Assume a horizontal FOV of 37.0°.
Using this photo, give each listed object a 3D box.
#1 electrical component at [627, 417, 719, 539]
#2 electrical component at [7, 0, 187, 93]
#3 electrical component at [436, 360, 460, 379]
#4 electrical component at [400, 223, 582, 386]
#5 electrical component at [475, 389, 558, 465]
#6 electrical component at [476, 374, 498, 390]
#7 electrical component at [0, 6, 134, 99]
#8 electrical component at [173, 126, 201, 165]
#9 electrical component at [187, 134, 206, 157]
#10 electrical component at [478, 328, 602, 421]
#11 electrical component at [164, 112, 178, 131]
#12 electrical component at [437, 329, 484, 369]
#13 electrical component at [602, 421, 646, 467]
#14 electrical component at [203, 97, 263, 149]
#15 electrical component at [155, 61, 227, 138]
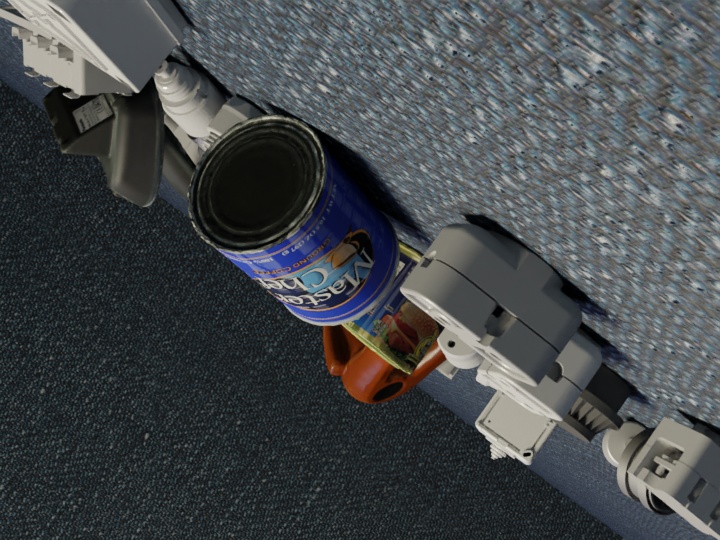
[{"bbox_3d":[0.243,0.147,0.754,0.089,0.055,0.050,39,174,-24],"label":"electrical component"},{"bbox_3d":[-0.172,-0.170,0.635,0.109,0.056,0.108,34,174,18],"label":"electrical component"},{"bbox_3d":[0.102,0.093,1.200,0.040,0.046,0.040,36,174,4],"label":"electrical component"},{"bbox_3d":[0.081,0.017,0.638,0.095,0.059,0.054,38,174,-14],"label":"electrical component"},{"bbox_3d":[0.153,0.139,1.013,0.062,0.096,0.061,35,175,15],"label":"electrical component"},{"bbox_3d":[0.145,0.104,1.073,0.046,0.040,0.040,29,173,13],"label":"electrical component"},{"bbox_3d":[-0.203,-0.164,0.767,0.079,0.063,0.121,-9,-156,-34],"label":"electrical component"},{"bbox_3d":[-0.138,-0.103,1.020,0.076,0.047,0.083,36,174,3],"label":"electrical component"},{"bbox_3d":[-0.108,-0.103,0.868,0.081,0.043,0.043,40,173,-37],"label":"electrical component"},{"bbox_3d":[0.126,0.063,0.744,0.054,0.059,0.095,36,174,-2],"label":"electrical component"},{"bbox_3d":[-0.197,-0.150,1.033,0.065,0.044,0.044,34,176,-37],"label":"electrical component"},{"bbox_3d":[0.098,0.067,1.019,0.045,0.045,0.055,34,174,19],"label":"electrical component"},{"bbox_3d":[0.234,0.155,0.950,0.040,0.040,0.078,35,174,12],"label":"electrical component"},{"bbox_3d":[-0.094,-0.091,0.784,0.043,0.062,0.043,36,174,4],"label":"electrical component"},{"bbox_3d":[-0.127,-0.129,0.787,0.040,0.040,0.078,33,173,28],"label":"electrical component"}]
